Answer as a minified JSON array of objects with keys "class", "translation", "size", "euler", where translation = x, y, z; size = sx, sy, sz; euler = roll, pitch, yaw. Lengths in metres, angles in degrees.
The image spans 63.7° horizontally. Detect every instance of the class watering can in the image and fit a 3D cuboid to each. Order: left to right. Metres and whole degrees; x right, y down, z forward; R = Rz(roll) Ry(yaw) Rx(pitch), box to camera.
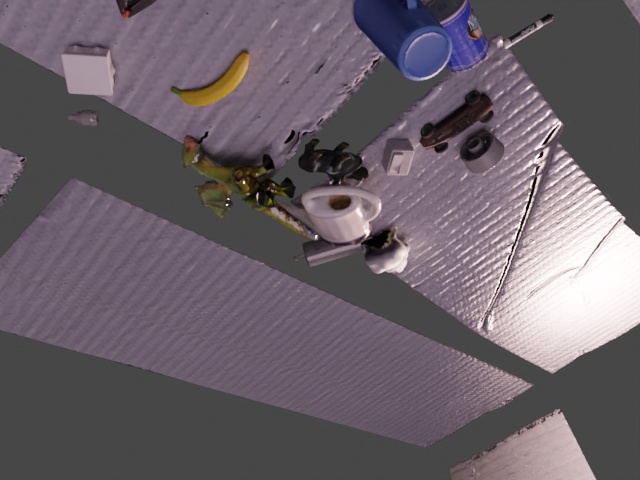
[{"class":"watering can","translation":[0.004,-0.071,1.417],"size":[0.347,0.106,0.219],"euler":[-3,145,18]}]

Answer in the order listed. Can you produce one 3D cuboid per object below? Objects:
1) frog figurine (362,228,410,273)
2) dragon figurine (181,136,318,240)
[{"class":"frog figurine","translation":[0.212,0.056,1.569],"size":[0.138,0.124,0.157],"euler":[-35,120,-5]},{"class":"dragon figurine","translation":[-0.201,-0.110,1.329],"size":[0.241,0.125,0.403],"euler":[-8,134,38]}]
